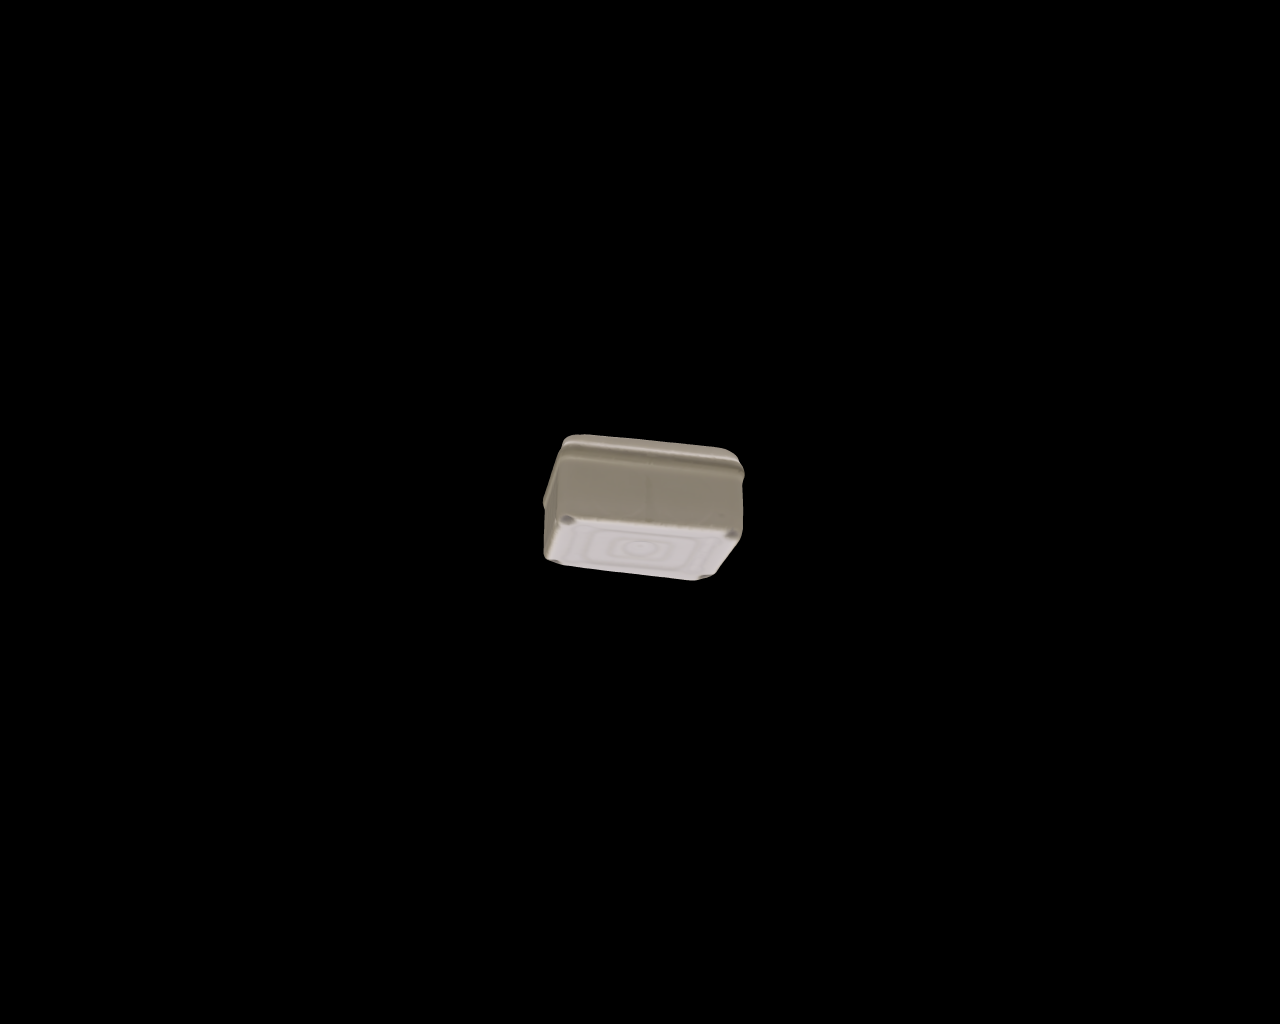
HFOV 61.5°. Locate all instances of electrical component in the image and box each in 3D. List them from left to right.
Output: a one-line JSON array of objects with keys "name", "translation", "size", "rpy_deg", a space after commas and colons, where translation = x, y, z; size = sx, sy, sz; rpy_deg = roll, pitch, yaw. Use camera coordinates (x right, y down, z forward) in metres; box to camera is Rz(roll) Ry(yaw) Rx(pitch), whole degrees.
[{"name": "electrical component", "translation": [0.001, -0.003, 0.650], "size": [0.113, 0.057, 0.078], "rpy_deg": [6, -28, -12]}]
